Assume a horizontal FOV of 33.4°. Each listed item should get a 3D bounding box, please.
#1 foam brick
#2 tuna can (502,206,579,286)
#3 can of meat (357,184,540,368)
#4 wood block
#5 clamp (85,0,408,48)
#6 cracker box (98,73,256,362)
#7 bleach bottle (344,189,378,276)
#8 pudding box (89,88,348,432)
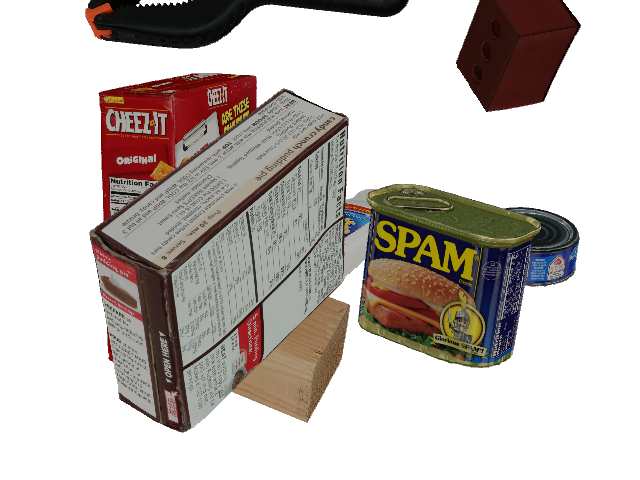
[{"bbox_3d":[0.138,-0.138,0.754,0.051,0.053,0.078,-15,-32,-21],"label":"foam brick"},{"bbox_3d":[0.177,0.004,0.912,0.086,0.034,0.086,1,28,-1],"label":"tuna can"},{"bbox_3d":[0.073,0.021,0.638,0.102,0.084,0.057,19,24,33],"label":"can of meat"},{"bbox_3d":[-0.085,0.083,1.040,0.206,0.090,0.090,20,47,13],"label":"wood block"},{"bbox_3d":[-0.055,-0.181,0.724,0.210,0.165,0.036,-31,-18,-7],"label":"clamp"},{"bbox_3d":[-0.111,-0.022,0.864,0.072,0.214,0.164,5,15,17],"label":"cracker box"},{"bbox_3d":[0.015,-0.005,1.298,0.103,0.068,0.250,20,37,29],"label":"bleach bottle"},{"bbox_3d":[-0.034,0.007,0.417,0.039,0.090,0.113,24,47,25],"label":"pudding box"}]
